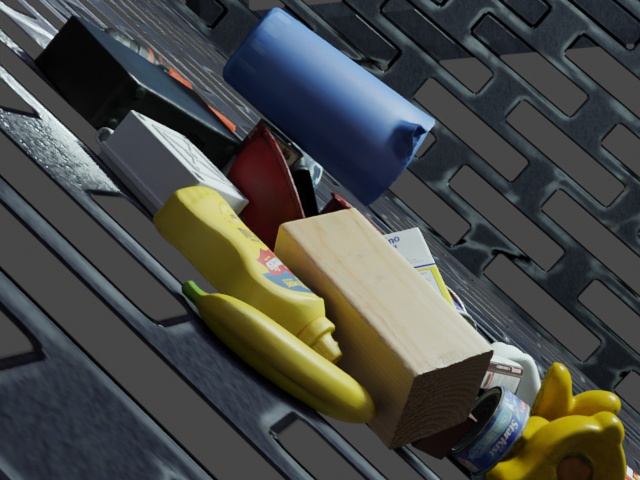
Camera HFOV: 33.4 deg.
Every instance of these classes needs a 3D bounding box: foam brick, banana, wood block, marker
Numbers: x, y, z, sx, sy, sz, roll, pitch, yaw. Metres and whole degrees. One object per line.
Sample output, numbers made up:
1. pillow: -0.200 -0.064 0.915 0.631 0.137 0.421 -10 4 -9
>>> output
1. foam brick: 0.096 0.154 0.989 0.051 0.053 0.078 33 11 -45
2. banana: -0.020 0.093 0.823 0.197 0.037 0.069 39 9 -19
3. wood block: 0.046 0.072 0.943 0.090 0.091 0.206 -14 44 -32
4. marker: -0.191 -0.094 1.087 0.020 0.020 0.121 44 8 17

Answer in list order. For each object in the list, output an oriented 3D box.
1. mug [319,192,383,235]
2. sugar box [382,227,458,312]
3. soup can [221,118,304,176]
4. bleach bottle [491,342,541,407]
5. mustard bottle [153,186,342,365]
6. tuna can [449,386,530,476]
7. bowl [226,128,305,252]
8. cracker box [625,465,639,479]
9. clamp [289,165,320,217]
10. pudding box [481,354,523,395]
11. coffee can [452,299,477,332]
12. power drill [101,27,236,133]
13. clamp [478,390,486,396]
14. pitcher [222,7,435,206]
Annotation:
1. mug: 0.029 0.005 1.364 0.093 0.081 0.117 33 11 -45
2. sugar box: 0.083 0.064 1.090 0.176 0.093 0.048 -108 -173 -52
3. soup can: -0.077 -0.084 1.268 0.068 0.102 0.068 41 8 -7
4. bleach bottle: 0.253 0.183 1.460 0.250 0.068 0.102 -56 133 -83
5. mustard bottle: -0.053 0.036 0.900 0.192 0.058 0.096 45 8 19
6. tuna can: 0.161 0.182 1.026 0.033 0.086 0.086 39 8 -4
7. bowl: -0.057 -0.030 1.097 0.162 0.055 0.162 162 -90 -82
8. cracker box: 0.355 0.314 1.283 0.164 0.072 0.213 41 7 -3
9. clamp: -0.008 0.001 1.161 0.210 0.036 0.164 -174 -114 -84
10. pudding box: 0.175 0.147 1.287 0.089 0.039 0.114 15 3 -43
11. coffee can: 0.093 0.081 1.183 0.102 0.103 0.140 34 11 -44
12. power drill: -0.208 -0.203 1.448 0.184 0.057 0.188 32 12 -51
13. clamp: 0.189 0.199 1.242 0.120 0.039 0.172 37 1 -25
14. pitcher: 0.003 -0.159 1.284 0.242 0.149 0.145 38 22 -7
